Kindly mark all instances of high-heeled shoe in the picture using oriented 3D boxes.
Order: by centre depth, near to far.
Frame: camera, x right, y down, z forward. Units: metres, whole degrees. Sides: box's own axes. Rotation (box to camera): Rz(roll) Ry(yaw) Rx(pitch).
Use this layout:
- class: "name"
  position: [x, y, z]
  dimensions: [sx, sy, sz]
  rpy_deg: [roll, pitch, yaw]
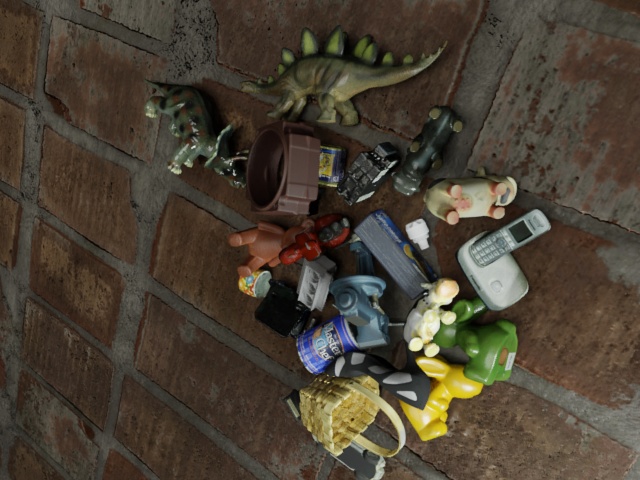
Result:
- class: "high-heeled shoe"
  position: [0.117, 0.304, 1.129]
  dimensions: [0.249, 0.086, 0.145]
  rpy_deg: [-25, 54, 32]

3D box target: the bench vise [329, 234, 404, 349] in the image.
- class: "bench vise"
  position: [0.099, 0.105, 1.165]
  dimensions: [0.129, 0.223, 0.240]
  rpy_deg: [-21, 59, 33]

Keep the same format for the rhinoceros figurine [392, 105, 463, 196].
- class: "rhinoceros figurine"
  position: [0.204, -0.176, 1.058]
  dimensions: [0.073, 0.112, 0.190]
  rpy_deg: [27, 102, -7]

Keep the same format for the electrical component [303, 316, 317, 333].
- class: "electrical component"
  position: [-0.011, 0.234, 1.316]
  dimensions: [0.063, 0.021, 0.094]
  rpy_deg: [22, 115, 2]

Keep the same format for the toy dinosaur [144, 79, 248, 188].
- class: "toy dinosaur"
  position: [-0.321, -0.302, 1.348]
  dimensions: [0.192, 0.131, 0.405]
  rpy_deg: [-34, 78, 20]

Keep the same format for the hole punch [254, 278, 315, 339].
- class: "hole punch"
  position: [-0.083, 0.176, 1.332]
  dimensions: [0.142, 0.092, 0.116]
  rpy_deg: [31, 83, 23]

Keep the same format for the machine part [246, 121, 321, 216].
- class: "machine part"
  position: [-0.089, -0.154, 1.194]
  dimensions: [0.202, 0.087, 0.201]
  rpy_deg: [3, 89, 55]

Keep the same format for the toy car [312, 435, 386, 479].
- class: "toy car"
  position: [0.070, 0.516, 1.325]
  dimensions: [0.202, 0.056, 0.073]
  rpy_deg: [29, 109, 21]

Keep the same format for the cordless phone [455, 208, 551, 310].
- class: "cordless phone"
  position: [0.368, 0.035, 1.021]
  dimensions: [0.184, 0.088, 0.146]
  rpy_deg: [-35, 82, 28]

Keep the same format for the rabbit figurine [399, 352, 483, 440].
- class: "rabbit figurine"
  position: [0.258, 0.316, 1.149]
  dimensions: [0.173, 0.122, 0.162]
  rpy_deg: [-33, 73, 18]

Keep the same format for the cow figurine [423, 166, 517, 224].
- class: "cow figurine"
  position: [0.281, -0.083, 0.993]
  dimensions: [0.127, 0.195, 0.085]
  rpy_deg: [-145, 51, -60]

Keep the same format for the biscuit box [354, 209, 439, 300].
- class: "biscuit box"
  position: [0.163, 0.028, 1.154]
  dimensions: [0.203, 0.059, 0.063]
  rpy_deg: [51, 122, 11]

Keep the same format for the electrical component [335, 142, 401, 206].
- class: "electrical component"
  position: [0.105, -0.142, 1.119]
  dimensions: [0.058, 0.115, 0.134]
  rpy_deg: [46, 120, 10]

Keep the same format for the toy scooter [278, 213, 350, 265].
- class: "toy scooter"
  position: [-0.002, -0.004, 1.165]
  dimensions: [0.075, 0.184, 0.135]
  rpy_deg: [58, 164, -1]

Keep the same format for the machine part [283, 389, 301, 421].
- class: "machine part"
  position: [-0.036, 0.409, 1.376]
  dimensions: [0.139, 0.039, 0.084]
  rpy_deg: [-44, 69, 33]

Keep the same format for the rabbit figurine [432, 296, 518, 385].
- class: "rabbit figurine"
  position: [0.296, 0.192, 1.082]
  dimensions: [0.170, 0.121, 0.159]
  rpy_deg: [19, 107, 43]

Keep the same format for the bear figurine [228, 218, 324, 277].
- class: "bear figurine"
  position: [-0.098, 0.017, 1.274]
  dimensions: [0.196, 0.132, 0.120]
  rpy_deg: [1, 111, 37]

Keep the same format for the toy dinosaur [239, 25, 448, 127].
- class: "toy dinosaur"
  position: [0.029, -0.341, 1.130]
  dimensions: [0.472, 0.105, 0.198]
  rpy_deg: [8, 102, 25]

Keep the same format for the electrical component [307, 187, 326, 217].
- class: "electrical component"
  position: [-0.051, -0.113, 1.261]
  dimensions: [0.119, 0.048, 0.074]
  rpy_deg: [32, 115, 20]

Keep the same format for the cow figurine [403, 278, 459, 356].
- class: "cow figurine"
  position: [0.223, 0.141, 1.088]
  dimensions: [0.068, 0.098, 0.167]
  rpy_deg: [17, 107, -17]
